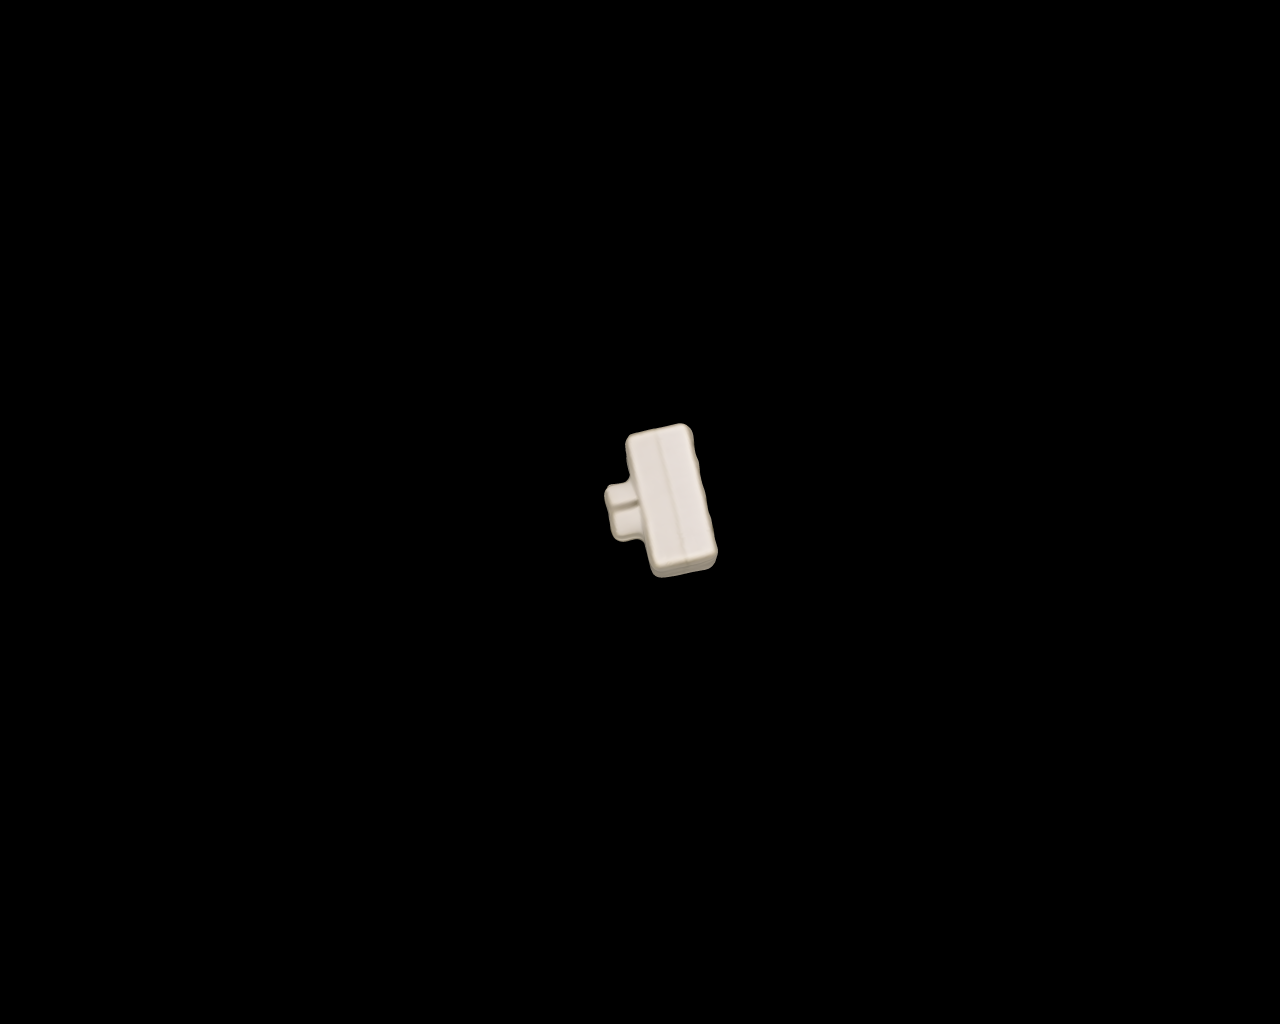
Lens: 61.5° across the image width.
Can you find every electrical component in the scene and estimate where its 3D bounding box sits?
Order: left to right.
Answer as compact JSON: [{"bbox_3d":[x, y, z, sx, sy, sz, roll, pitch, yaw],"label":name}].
[{"bbox_3d":[0.001,-0.003,0.650,0.076,0.083,0.047,-11,-11,-2],"label":"electrical component"}]
